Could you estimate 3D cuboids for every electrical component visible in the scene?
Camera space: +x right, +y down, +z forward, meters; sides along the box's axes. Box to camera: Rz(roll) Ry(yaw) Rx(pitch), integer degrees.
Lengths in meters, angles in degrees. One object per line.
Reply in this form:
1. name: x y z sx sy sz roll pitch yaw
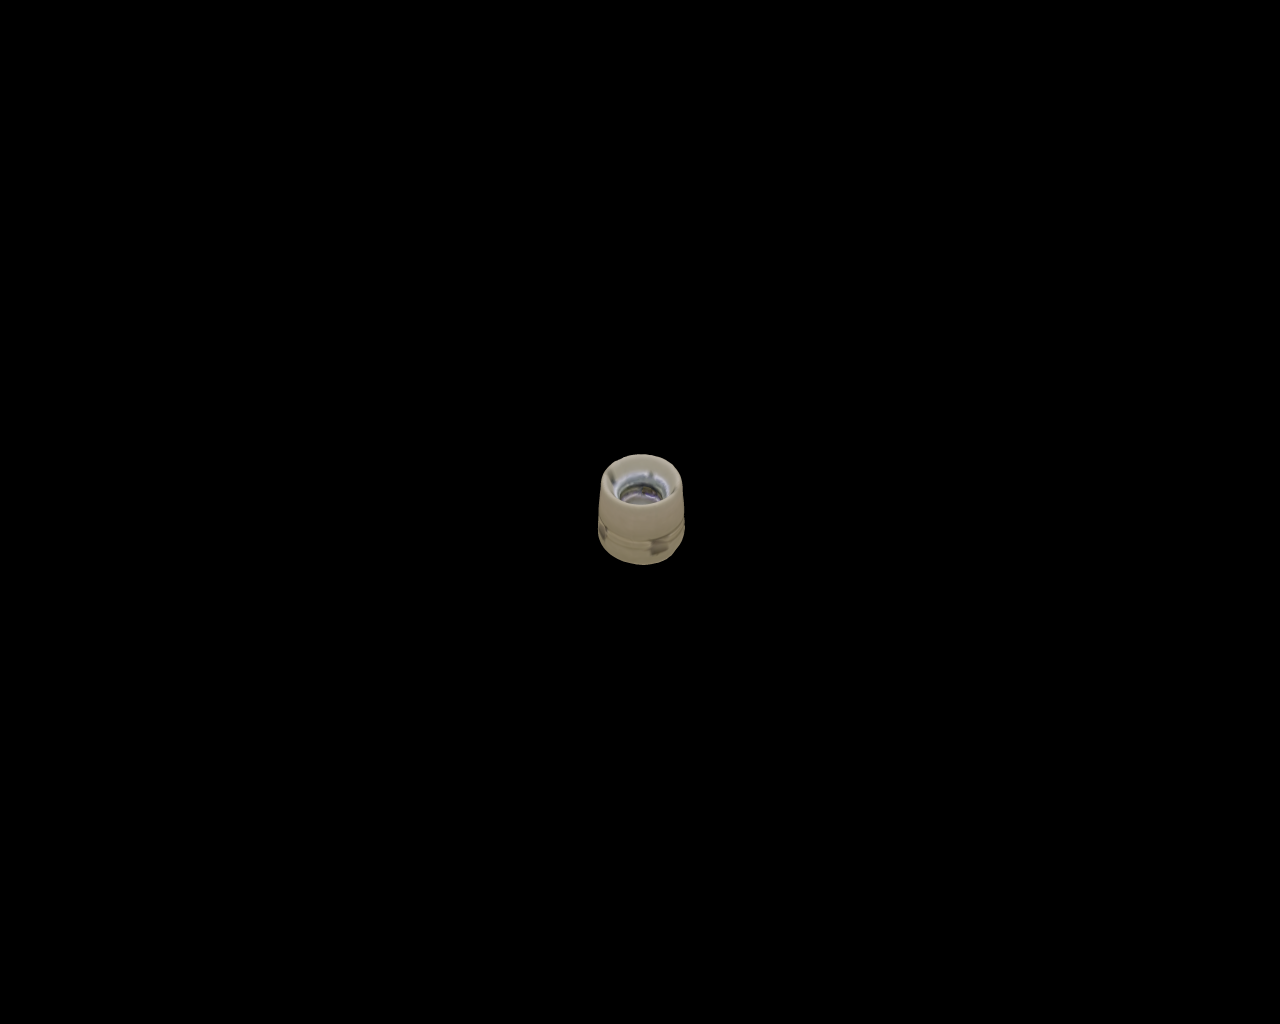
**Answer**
1. electrical component: 0.001 -0.003 0.650 0.055 0.047 0.055 0 44 0
